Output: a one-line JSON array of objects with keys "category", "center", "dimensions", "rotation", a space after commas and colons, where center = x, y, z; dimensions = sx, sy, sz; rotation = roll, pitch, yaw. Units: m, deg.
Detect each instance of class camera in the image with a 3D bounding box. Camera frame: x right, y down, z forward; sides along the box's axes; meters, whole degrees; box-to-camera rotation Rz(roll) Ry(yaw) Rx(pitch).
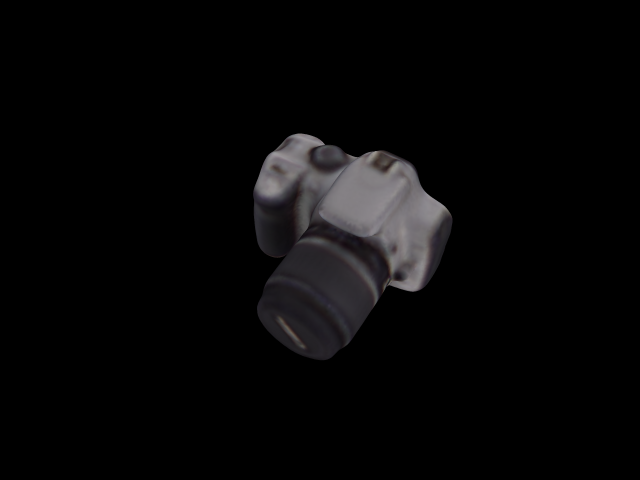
[{"category": "camera", "center": [0.004, 0.001, 0.400], "dimensions": [0.143, 0.101, 0.137], "rotation": [27, 58, 18]}]
